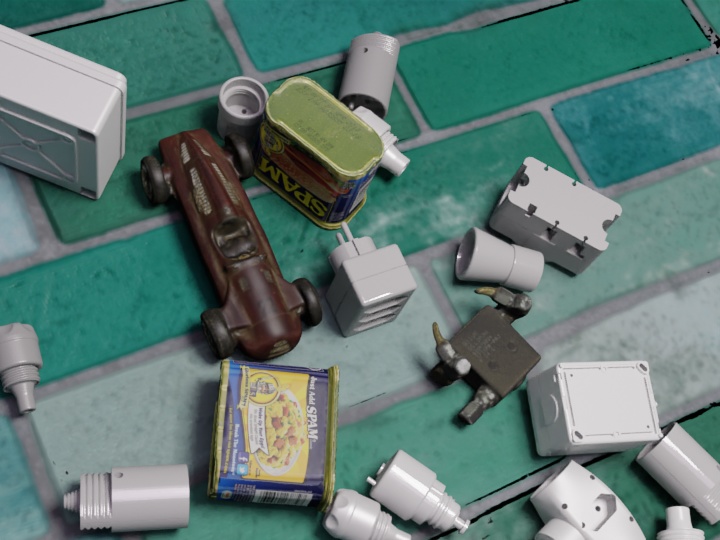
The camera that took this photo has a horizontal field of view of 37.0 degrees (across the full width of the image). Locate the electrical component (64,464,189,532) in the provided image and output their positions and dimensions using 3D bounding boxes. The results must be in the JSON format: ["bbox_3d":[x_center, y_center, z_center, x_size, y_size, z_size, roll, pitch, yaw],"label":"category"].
[{"bbox_3d":[-0.158,0.154,0.725,0.081,0.043,0.043,0,65,-14],"label":"electrical component"}]

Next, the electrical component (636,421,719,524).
[{"bbox_3d":[0.257,0.161,0.827,0.081,0.043,0.043,45,63,9],"label":"electrical component"}]

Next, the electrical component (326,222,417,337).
[{"bbox_3d":[0.000,0.000,0.826,0.047,0.065,0.076,-18,71,-21],"label":"electrical component"}]

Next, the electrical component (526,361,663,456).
[{"bbox_3d":[0.182,0.107,0.826,0.096,0.061,0.061,1,70,-22],"label":"electrical component"}]

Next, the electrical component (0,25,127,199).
[{"bbox_3d":[-0.233,-0.114,0.797,0.109,0.108,0.056,22,64,-3],"label":"electrical component"}]

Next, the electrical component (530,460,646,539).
[{"bbox_3d":[0.155,0.193,0.785,0.079,0.043,0.077,-38,79,-26],"label":"electrical component"}]

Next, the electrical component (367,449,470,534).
[{"bbox_3d":[0.043,0.163,0.773,0.078,0.040,0.040,34,62,3],"label":"electrical component"}]

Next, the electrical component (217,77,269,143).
[{"bbox_3d":[-0.097,-0.128,0.873,0.040,0.046,0.040,6,64,-12],"label":"electrical component"}]

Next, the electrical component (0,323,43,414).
[{"bbox_3d":[-0.238,0.070,0.750,0.035,0.035,0.061,-13,71,-19],"label":"electrical component"}]

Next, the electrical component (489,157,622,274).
[{"bbox_3d":[0.160,-0.042,0.892,0.089,0.055,0.050,28,62,0],"label":"electrical component"}]

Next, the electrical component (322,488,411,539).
[{"bbox_3d":[0.006,0.180,0.759,0.061,0.035,0.035,25,62,-4],"label":"electrical component"}]

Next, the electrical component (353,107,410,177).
[{"bbox_3d":[0.012,-0.102,0.890,0.062,0.043,0.043,37,62,4],"label":"electrical component"}]

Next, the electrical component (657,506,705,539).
[{"bbox_3d":[0.240,0.208,0.800,0.043,0.043,0.062,7,63,-11],"label":"electrical component"}]

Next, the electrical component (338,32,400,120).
[{"bbox_3d":[0.008,-0.170,0.921,0.043,0.043,0.081,15,62,-7],"label":"electrical component"}]

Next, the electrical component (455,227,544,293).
[{"bbox_3d":[0.115,-0.005,0.872,0.065,0.044,0.044,15,62,-12],"label":"electrical component"}]
